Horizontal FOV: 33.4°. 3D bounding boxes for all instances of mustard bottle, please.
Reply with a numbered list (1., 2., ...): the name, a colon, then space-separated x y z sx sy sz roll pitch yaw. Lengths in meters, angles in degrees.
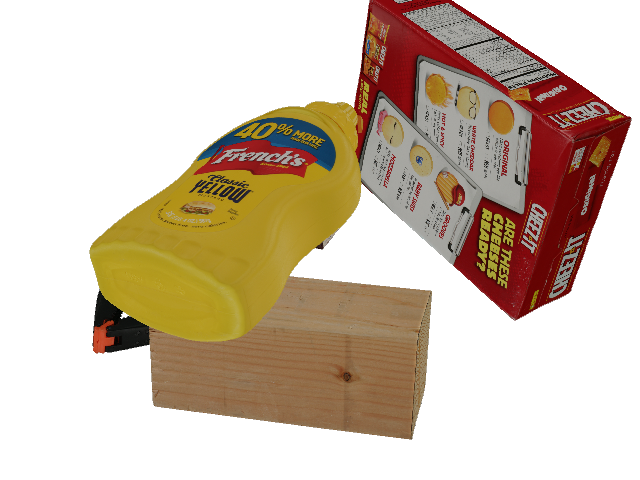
1. mustard bottle: -0.032 -0.025 0.591 0.096 0.058 0.191 12 40 29

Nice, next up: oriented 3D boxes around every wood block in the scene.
1. wood block: -0.022 0.086 0.842 0.206 0.091 0.090 6 23 11

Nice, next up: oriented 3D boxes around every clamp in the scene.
1. clamp: -0.154 0.043 1.024 0.165 0.036 0.209 27 35 26

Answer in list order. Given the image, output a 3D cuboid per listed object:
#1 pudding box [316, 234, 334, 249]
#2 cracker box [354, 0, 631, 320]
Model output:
1. pudding box: -0.024 -0.030 1.230 0.090 0.039 0.113 8 23 12
2. cracker box: 0.115 -0.071 0.808 0.072 0.164 0.214 -22 48 -31
